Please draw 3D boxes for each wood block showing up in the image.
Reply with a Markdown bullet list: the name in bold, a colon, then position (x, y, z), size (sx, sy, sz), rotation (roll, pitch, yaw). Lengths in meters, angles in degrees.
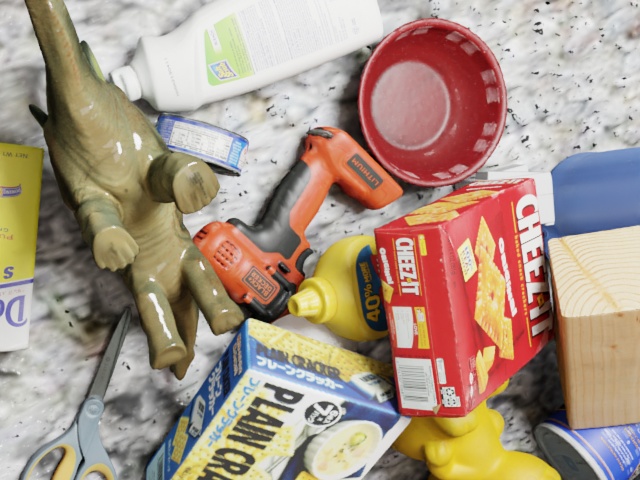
- **wood block**: position (0.273, 0.090, 1.024), size (0.090, 0.091, 0.206), rotation (-8, 141, 9)

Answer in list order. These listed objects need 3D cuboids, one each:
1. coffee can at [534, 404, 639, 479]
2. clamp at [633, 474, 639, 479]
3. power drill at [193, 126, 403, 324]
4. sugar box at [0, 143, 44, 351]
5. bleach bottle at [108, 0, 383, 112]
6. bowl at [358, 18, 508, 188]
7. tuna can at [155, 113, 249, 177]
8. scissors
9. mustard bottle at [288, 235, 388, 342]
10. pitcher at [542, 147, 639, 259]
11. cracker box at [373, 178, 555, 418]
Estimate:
- **coffee can**: position (0.314, 0.194, 1.133), size (0.140, 0.103, 0.103), rotation (-38, 107, -15)
- **clamp**: position (0.341, 0.268, 1.118), size (0.209, 0.036, 0.165), rotation (-27, 150, -34)
- **power drill**: position (-0.007, 0.001, 1.011), size (0.184, 0.057, 0.187), rotation (44, 77, -27)
- **sugar box**: position (-0.289, 0.005, 0.905), size (0.093, 0.048, 0.176), rotation (3, 92, -22)
- **bleach bottle**: position (-0.072, -0.186, 0.967), size (0.250, 0.068, 0.102), rotation (-22, 101, -16)
- **bowl**: position (0.100, -0.133, 1.043), size (0.161, 0.055, 0.162), rotation (-2, 95, -22)
- **tuna can**: position (-0.107, -0.084, 0.948), size (0.086, 0.086, 0.034), rotation (17, 86, -22)
- **scissors**: position (-0.196, 0.169, 0.973), size (0.096, 0.016, 0.201), rotation (38, 81, -22)
- **mustard bottle**: position (0.049, 0.041, 0.978), size (0.191, 0.058, 0.096), rotation (-13, 96, -39)
- **pitcher**: position (0.341, -0.040, 1.048), size (0.144, 0.243, 0.149), rotation (10, 84, -21)
- **cracker box**: position (0.135, 0.043, 0.944), size (0.213, 0.072, 0.164), rotation (-23, 108, -55)
